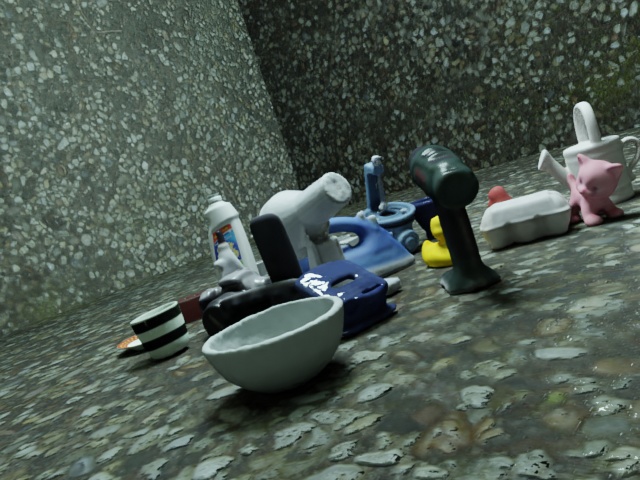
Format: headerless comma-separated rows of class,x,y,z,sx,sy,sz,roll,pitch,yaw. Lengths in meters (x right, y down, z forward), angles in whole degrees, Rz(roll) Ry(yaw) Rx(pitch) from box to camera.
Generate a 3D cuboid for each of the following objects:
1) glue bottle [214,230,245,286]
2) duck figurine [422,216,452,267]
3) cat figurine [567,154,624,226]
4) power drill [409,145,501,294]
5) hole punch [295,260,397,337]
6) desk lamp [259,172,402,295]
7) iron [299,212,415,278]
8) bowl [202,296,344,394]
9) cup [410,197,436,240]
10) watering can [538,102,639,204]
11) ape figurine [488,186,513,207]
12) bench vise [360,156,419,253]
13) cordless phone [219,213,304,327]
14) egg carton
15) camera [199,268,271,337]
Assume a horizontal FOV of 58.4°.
glue bottle,-0.184,0.063,1.186,0.078,0.173,0.037,-22,7,-35
duck figurine,0.218,-0.002,1.000,0.078,0.086,0.104,-23,7,-38
cat figurine,0.447,-0.088,0.944,0.067,0.118,0.128,-18,6,-3
power drill,0.184,-0.037,0.819,0.075,0.208,0.229,-18,6,2
hole punch,0.036,0.076,0.796,0.109,0.091,0.100,-22,7,-34
desk lamp,0.009,0.003,0.951,0.118,0.213,0.202,-23,8,-41
iron,0.041,0.017,1.082,0.258,0.141,0.118,-19,6,-7
bowl,-0.043,0.126,0.647,0.167,0.075,0.167,-18,6,2
cup,0.244,-0.047,1.296,0.117,0.095,0.092,-13,8,43
watering can,0.503,-0.160,1.072,0.173,0.194,0.101,-19,6,-7
ape figurine,0.349,-0.059,1.097,0.078,0.092,0.076,-21,6,-23
bench vise,0.120,-0.070,1.269,0.122,0.220,0.206,-22,7,-36
cordless phone,-0.090,0.059,0.872,0.147,0.185,0.094,-17,6,11
egg carton,0.353,-0.037,0.987,0.150,0.069,0.107,-16,6,22
camera,-0.158,0.113,0.990,0.142,0.101,0.137,-15,6,26
